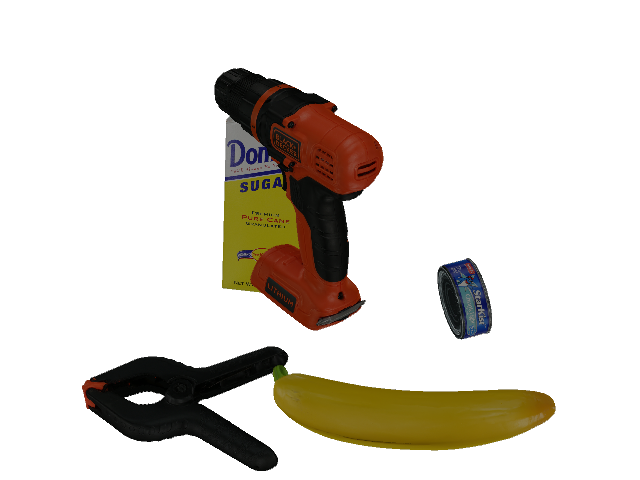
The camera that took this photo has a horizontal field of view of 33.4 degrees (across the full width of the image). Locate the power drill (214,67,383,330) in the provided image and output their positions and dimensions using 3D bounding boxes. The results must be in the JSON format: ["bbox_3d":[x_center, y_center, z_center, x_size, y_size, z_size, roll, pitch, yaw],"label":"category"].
[{"bbox_3d":[-0.024,-0.035,0.866,0.057,0.188,0.185,-24,40,-29],"label":"power drill"}]

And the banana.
[{"bbox_3d":[0.048,0.107,0.692,0.198,0.037,0.069,6,32,20],"label":"banana"}]

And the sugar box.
[{"bbox_3d":[-0.049,-0.036,1.071,0.093,0.176,0.048,5,16,12],"label":"sugar box"}]

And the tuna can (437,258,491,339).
[{"bbox_3d":[0.157,0.065,1.175,0.033,0.086,0.086,-14,2,-7],"label":"tuna can"}]

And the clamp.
[{"bbox_3d":[-0.107,0.126,0.887,0.171,0.039,0.120,12,38,6],"label":"clamp"}]
